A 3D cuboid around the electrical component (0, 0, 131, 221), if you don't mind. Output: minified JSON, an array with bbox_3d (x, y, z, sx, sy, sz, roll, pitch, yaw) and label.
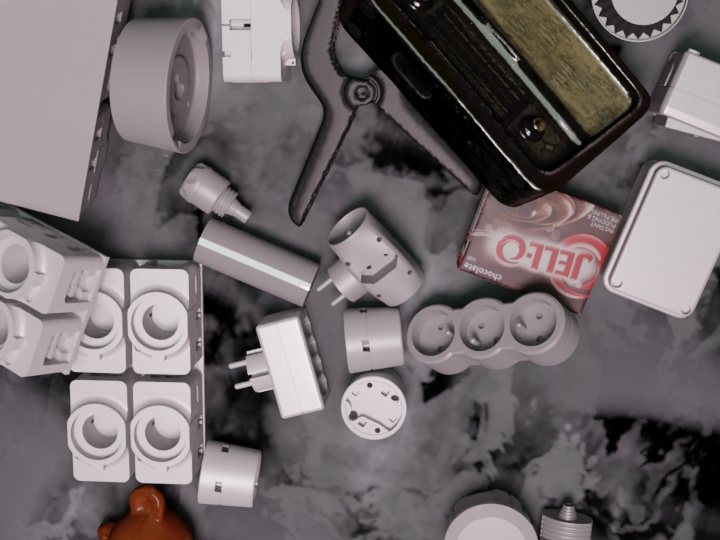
[{"bbox_3d":[-0.258,-0.147,0.878,0.105,0.060,0.186,15,111,-3],"label":"electrical component"}]

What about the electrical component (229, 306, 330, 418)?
[{"bbox_3d":[-0.075,0.083,0.925,0.076,0.047,0.083,-14,98,8],"label":"electrical component"}]

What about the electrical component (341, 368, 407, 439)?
[{"bbox_3d":[0.013,0.112,0.922,0.055,0.047,0.055,1,100,4],"label":"electrical component"}]

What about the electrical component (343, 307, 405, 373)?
[{"bbox_3d":[0.012,0.058,0.911,0.047,0.055,0.055,-5,99,2],"label":"electrical component"}]

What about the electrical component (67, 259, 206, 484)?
[{"bbox_3d":[-0.193,0.087,0.928,0.105,0.060,0.186,1,100,4],"label":"electrical component"}]

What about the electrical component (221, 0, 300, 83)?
[{"bbox_3d":[-0.080,-0.198,0.876,0.056,0.050,0.089,0,99,5],"label":"electrical component"}]

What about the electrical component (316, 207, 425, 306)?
[{"bbox_3d":[0.000,0.000,0.896,0.079,0.043,0.077,-38,115,14],"label":"electrical component"}]

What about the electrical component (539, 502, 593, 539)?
[{"bbox_3d":[0.177,0.242,0.933,0.043,0.043,0.081,5,100,4],"label":"electrical component"}]

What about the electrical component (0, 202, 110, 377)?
[{"bbox_3d":[-0.311,0.001,0.888,0.186,0.060,0.105,26,101,23],"label":"electrical component"}]

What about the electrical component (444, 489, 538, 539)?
[{"bbox_3d":[0.113,0.233,0.933,0.080,0.051,0.080,1,100,4],"label":"electrical component"}]

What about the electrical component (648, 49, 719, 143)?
[{"bbox_3d":[0.284,-0.129,0.853,0.096,0.061,0.061,22,101,1],"label":"electrical component"}]

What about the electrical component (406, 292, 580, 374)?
[{"bbox_3d":[0.116,0.058,0.896,0.138,0.074,0.052,-8,68,28],"label":"electrical component"}]

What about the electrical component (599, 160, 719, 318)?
[{"bbox_3d":[0.251,-0.026,0.875,0.078,0.057,0.113,21,101,1],"label":"electrical component"}]

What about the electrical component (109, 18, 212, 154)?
[{"bbox_3d":[-0.165,-0.151,0.865,0.060,0.108,0.108,8,100,9],"label":"electrical component"}]

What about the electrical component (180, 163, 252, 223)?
[{"bbox_3d":[-0.120,-0.061,0.911,0.061,0.035,0.035,34,100,-5],"label":"electrical component"}]

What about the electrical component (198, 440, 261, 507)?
[{"bbox_3d":[-0.113,0.179,0.941,0.047,0.055,0.055,8,100,-1],"label":"electrical component"}]
